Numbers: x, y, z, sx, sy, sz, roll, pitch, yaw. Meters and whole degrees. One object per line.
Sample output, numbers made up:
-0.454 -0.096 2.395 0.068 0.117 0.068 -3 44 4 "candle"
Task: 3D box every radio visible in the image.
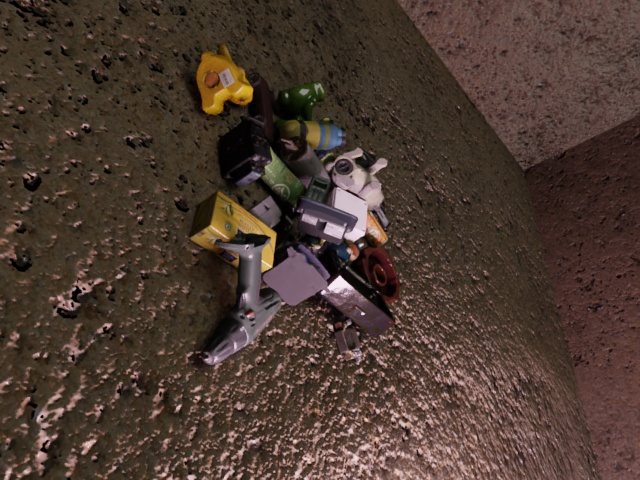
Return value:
0.078 0.129 1.311 0.229 0.073 0.131 42 14 -30 "radio"

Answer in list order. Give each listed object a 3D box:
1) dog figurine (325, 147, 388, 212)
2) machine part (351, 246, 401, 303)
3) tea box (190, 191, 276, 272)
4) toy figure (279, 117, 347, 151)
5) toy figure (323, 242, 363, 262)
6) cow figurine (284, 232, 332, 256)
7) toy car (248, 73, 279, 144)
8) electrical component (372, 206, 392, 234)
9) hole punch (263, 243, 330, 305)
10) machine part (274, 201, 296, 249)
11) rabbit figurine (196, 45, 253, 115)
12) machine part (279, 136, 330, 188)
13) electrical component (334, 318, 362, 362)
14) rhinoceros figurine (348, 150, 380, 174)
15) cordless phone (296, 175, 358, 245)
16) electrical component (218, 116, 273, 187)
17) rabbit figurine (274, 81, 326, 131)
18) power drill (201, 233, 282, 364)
0.097 -0.151 1.484 0.172 0.190 0.121 25 69 7 "dog figurine"
0.154 0.101 1.491 0.179 0.056 0.179 32 45 -38 "machine part"
-0.173 -0.009 1.099 0.169 0.068 0.098 37 40 -36 "tea box"
-0.018 -0.272 1.383 0.180 0.089 0.082 -1 67 -17 "toy figure"
0.063 0.033 1.407 0.154 0.064 0.057 -3 109 -59 "toy figure"
-0.003 -0.006 1.305 0.068 0.098 0.167 60 37 -5 "cow figurine"
-0.149 -0.335 1.382 0.089 0.053 0.202 47 31 -61 "toy car"
0.166 -0.073 1.639 0.119 0.048 0.075 54 33 -13 "electrical component"
-0.049 0.065 1.185 0.142 0.116 0.092 50 27 -20 "hole punch"
-0.084 -0.035 1.247 0.039 0.084 0.139 28 31 -8 "machine part"
-0.225 -0.370 1.275 0.162 0.122 0.173 58 17 9 "rabbit figurine"
-0.035 -0.186 1.362 0.243 0.079 0.079 52 27 -58 "machine part"
0.071 0.240 1.282 0.078 0.045 0.102 11 58 -49 "electrical component"
0.125 -0.234 1.637 0.112 0.073 0.190 55 16 -13 "rhinoceros figurine"
0.024 -0.085 1.273 0.147 0.088 0.184 20 36 -1 "cordless phone"
-0.167 -0.189 1.194 0.058 0.115 0.134 14 55 -48 "electrical component"
-0.045 -0.335 1.476 0.159 0.121 0.170 -36 112 -54 "rabbit figurine"
-0.144 0.097 0.993 0.232 0.086 0.207 -26 114 -62 "power drill"
